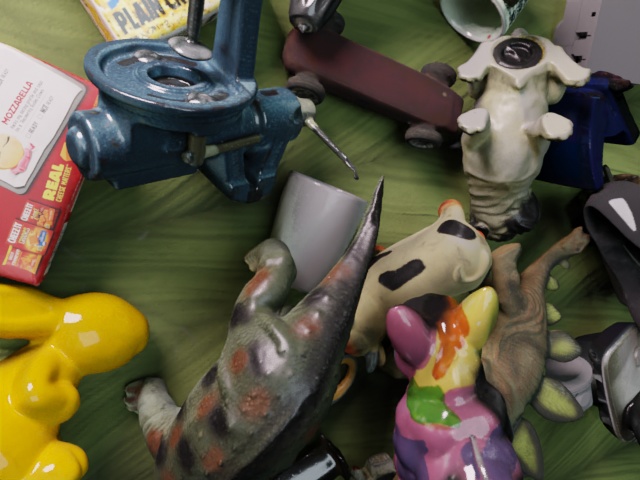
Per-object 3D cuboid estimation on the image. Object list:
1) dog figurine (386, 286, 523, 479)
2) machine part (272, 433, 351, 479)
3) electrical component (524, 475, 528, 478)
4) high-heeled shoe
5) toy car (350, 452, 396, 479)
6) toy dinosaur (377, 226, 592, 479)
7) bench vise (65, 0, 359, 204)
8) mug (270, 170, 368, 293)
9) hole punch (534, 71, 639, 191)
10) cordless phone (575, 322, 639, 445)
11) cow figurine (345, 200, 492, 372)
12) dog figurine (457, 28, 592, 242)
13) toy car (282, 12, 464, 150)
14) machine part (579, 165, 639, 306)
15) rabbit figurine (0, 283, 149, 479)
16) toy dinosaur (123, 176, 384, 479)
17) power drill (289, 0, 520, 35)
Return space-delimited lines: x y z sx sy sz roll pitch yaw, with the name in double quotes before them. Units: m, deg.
"dog figurine" 0.111 0.148 0.426 0.108 0.192 0.219 -12 115 -2
"machine part" -0.031 0.269 0.564 0.139 0.039 0.084 -38 119 -12
"electrical component" 0.256 0.280 0.706 0.094 0.021 0.063 5 94 -24
"high-heeled shoe" 0.369 0.054 0.619 0.145 0.086 0.248 -7 91 -27
"toy car" 0.076 0.339 0.619 0.073 0.056 0.201 -10 99 -16
"toy dinosaur" 0.168 0.167 0.580 0.198 0.105 0.471 45 77 -4
"bench vise" -0.073 -0.132 0.402 0.223 0.129 0.240 -10 133 -31
"mug" -0.001 -0.002 0.533 0.109 0.081 0.107 21 98 -28
"hole punch" 0.277 -0.124 0.609 0.092 0.142 0.115 -50 124 -6
"cordless phone" 0.389 0.200 0.661 0.089 0.184 0.146 -14 105 16
"cow figurine" 0.080 0.051 0.541 0.195 0.127 0.085 -31 108 16
"dog figurine" 0.206 -0.107 0.592 0.172 0.121 0.190 -63 158 -23
"toy car" 0.056 -0.158 0.547 0.202 0.053 0.089 16 78 -21
"machine part" 0.407 0.003 0.707 0.079 0.079 0.243 -37 109 -15
"rabbit figurine" -0.228 0.105 0.441 0.173 0.122 0.162 -43 102 -27
"toy dinosaur" -0.055 0.135 0.435 0.131 0.192 0.404 25 109 -33
"power drill" 0.091 -0.274 0.497 0.207 0.086 0.232 10 76 8
